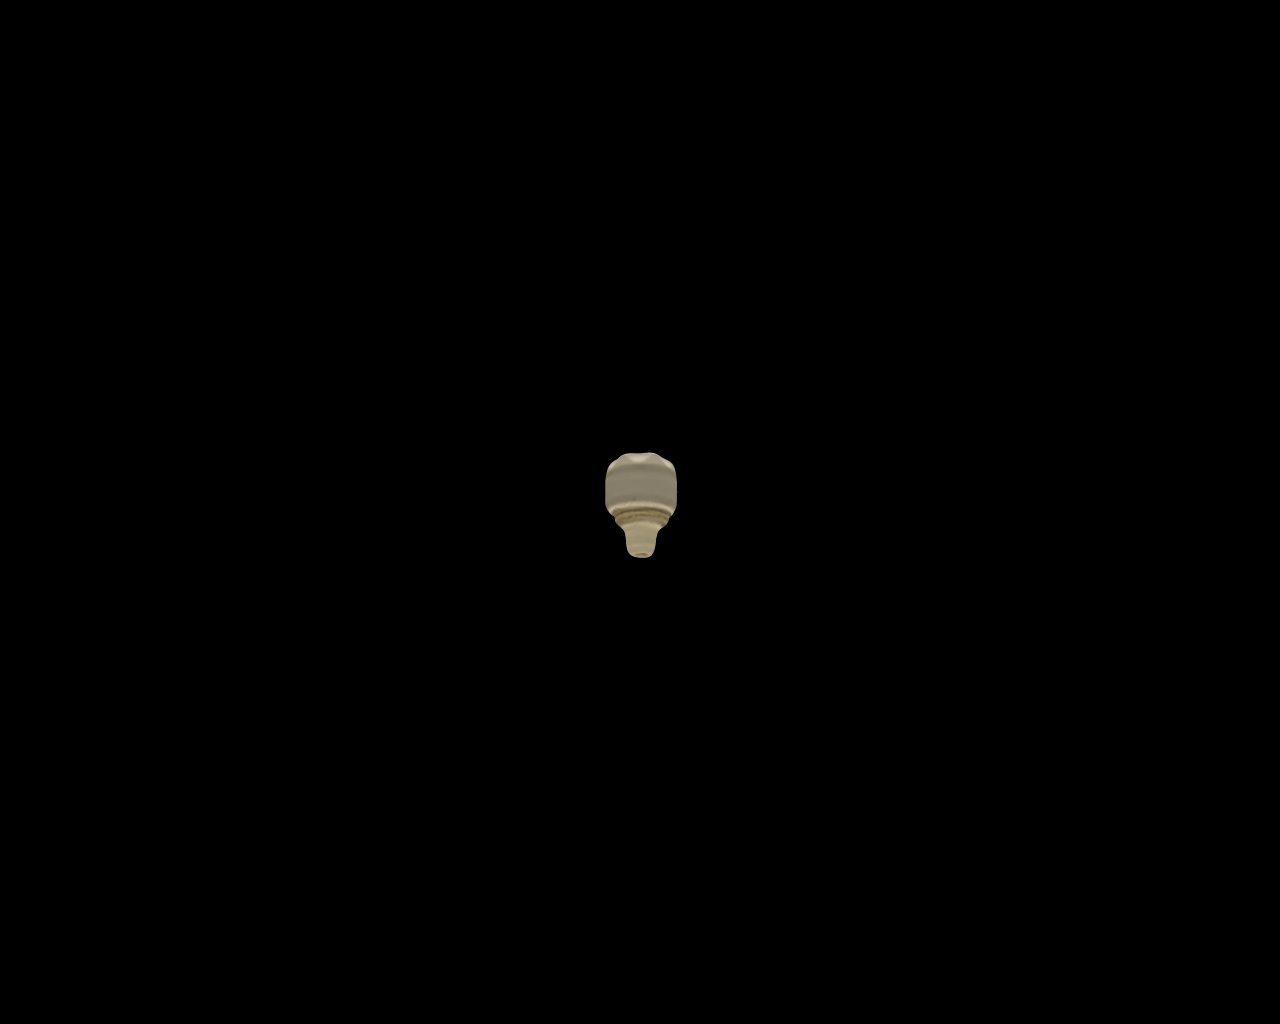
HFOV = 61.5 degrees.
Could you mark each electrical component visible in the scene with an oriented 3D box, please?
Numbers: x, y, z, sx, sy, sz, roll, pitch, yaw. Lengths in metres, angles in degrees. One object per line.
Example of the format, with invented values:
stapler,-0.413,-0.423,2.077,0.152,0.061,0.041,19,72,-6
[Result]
electrical component,0.001,-0.003,0.650,0.043,0.062,0.043,0,-17,0
